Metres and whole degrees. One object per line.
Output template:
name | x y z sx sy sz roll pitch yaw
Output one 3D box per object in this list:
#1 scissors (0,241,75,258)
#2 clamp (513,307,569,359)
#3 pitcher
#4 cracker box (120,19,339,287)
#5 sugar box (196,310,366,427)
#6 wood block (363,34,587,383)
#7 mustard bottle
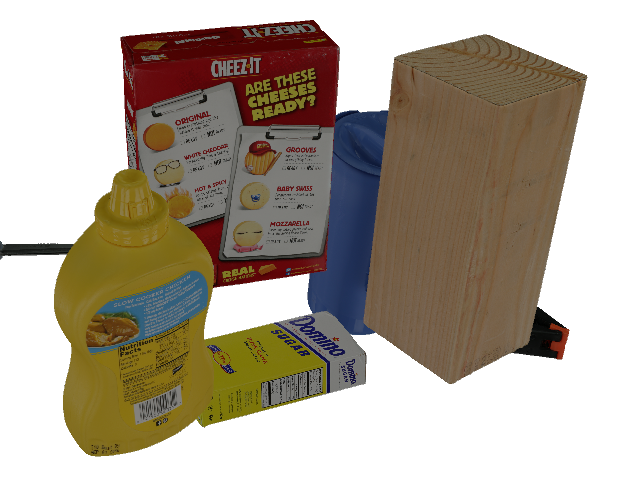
scissors | -0.285 0.015 0.872 0.202 0.016 0.096 5 23 5
clamp | 0.148 0.063 0.989 0.172 0.039 0.120 19 30 17
pitcher | 0.055 -0.008 1.166 0.145 0.243 0.149 26 41 20
cracker box | -0.075 -0.066 0.881 0.164 0.214 0.072 -8 34 -17
sugar box | -0.052 0.124 1.062 0.176 0.048 0.093 -15 31 -21
wood block | 0.099 -0.021 0.720 0.090 0.206 0.091 -20 39 -36
mustard bottle | -0.110 0.040 0.637 0.096 0.192 0.058 -20 45 -28
